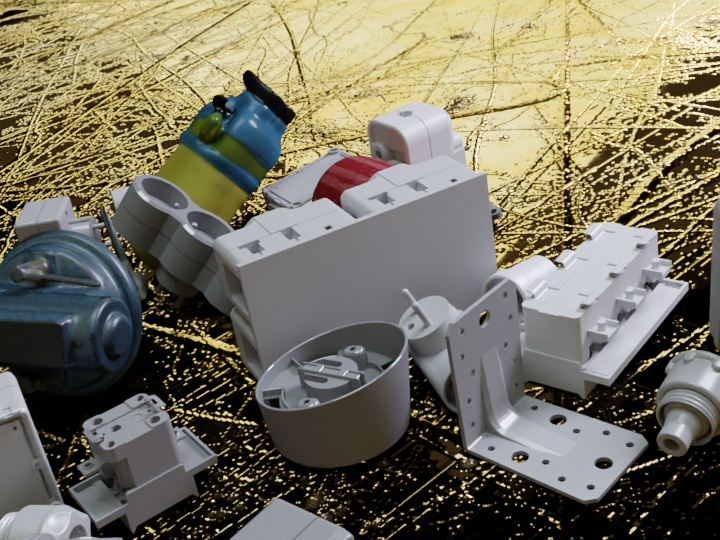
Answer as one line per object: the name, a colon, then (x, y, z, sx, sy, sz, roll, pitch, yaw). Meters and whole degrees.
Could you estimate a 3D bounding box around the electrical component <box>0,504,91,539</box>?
electrical component: (-0.187, 0.154, 0.606, 0.062, 0.043, 0.043, -3, 30, 16)

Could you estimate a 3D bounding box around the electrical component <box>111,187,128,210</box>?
electrical component: (-0.180, -0.054, 0.974, 0.077, 0.043, 0.079, -17, 30, -12)

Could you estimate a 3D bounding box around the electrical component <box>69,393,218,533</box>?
electrical component: (-0.132, 0.112, 0.641, 0.081, 0.063, 0.042, -27, 34, -28)

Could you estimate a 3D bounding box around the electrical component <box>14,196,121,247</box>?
electrical component: (-0.245, -0.025, 0.921, 0.077, 0.065, 0.047, -9, 29, 1)

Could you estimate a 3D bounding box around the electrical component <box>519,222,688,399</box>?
electrical component: (0.155, 0.021, 0.710, 0.079, 0.063, 0.121, 13, 37, 36)

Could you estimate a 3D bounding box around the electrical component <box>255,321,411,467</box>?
electrical component: (-0.015, 0.074, 0.670, 0.099, 0.064, 0.099, -8, 29, 4)

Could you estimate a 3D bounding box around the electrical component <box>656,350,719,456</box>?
electrical component: (0.190, 0.080, 0.616, 0.048, 0.048, 0.062, 12, 42, 35)

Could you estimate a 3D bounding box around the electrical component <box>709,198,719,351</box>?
electrical component: (0.261, 0.004, 0.655, 0.078, 0.113, 0.057, -17, 33, -11)

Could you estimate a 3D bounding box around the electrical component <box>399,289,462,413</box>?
electrical component: (0.051, 0.043, 0.691, 0.044, 0.079, 0.077, -37, 31, 1)

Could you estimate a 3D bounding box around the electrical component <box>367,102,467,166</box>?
electrical component: (0.050, -0.090, 0.909, 0.059, 0.095, 0.054, -27, 33, -28)

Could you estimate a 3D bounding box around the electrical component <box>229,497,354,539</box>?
electrical component: (-0.044, 0.168, 0.516, 0.061, 0.061, 0.096, 15, 38, 38)

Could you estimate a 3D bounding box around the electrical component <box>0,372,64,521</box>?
electrical component: (-0.226, 0.107, 0.647, 0.062, 0.096, 0.061, -21, 30, -18)

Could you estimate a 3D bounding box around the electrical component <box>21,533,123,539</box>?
electrical component: (-0.143, 0.170, 0.528, 0.051, 0.080, 0.080, -3, 29, 3)

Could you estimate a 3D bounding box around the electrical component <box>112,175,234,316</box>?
electrical component: (-0.132, -0.004, 0.825, 0.138, 0.073, 0.052, 36, 23, 5)

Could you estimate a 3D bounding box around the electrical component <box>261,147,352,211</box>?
electrical component: (-0.034, -0.051, 0.909, 0.096, 0.061, 0.062, -32, 34, -20)

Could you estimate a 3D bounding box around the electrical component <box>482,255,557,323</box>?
electrical component: (0.115, 0.014, 0.762, 0.040, 0.040, 0.046, 17, 33, 40)

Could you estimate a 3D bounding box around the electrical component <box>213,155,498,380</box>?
electrical component: (0.000, 0.000, 0.755, 0.186, 0.105, 0.060, -22, 31, -19)
